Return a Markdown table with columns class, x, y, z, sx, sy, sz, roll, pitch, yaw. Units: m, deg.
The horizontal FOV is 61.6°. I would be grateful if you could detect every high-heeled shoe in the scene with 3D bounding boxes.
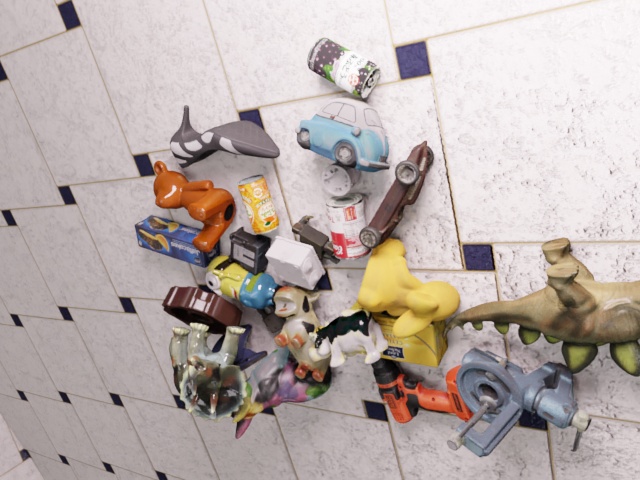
| class | x | y | z | sx | sy | sz | roll | pitch | yaw |
| --- | --- | --- | --- | --- | --- | --- | --- | --- | --- |
| high-heeled shoe | -0.186 | -0.160 | 1.018 | 0.249 | 0.086 | 0.145 | 29 | 132 | 21 |

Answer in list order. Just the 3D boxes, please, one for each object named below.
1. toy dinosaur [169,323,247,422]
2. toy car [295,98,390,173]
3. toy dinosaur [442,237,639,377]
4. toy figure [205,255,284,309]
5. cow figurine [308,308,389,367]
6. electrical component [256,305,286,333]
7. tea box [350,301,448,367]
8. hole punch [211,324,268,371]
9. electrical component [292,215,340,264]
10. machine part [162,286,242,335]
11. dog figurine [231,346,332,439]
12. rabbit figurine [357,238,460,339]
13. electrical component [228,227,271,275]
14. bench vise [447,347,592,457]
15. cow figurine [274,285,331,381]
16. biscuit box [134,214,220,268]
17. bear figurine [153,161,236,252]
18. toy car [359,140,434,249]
| class | x | y | z | sx | sy | sz | roll | pitch | yaw |
| --- | --- | --- | --- | --- | --- | --- | --- | --- | --- |
| toy dinosaur | -0.258 | 0.279 | 1.139 | 0.131 | 0.192 | 0.405 | 14 | 160 | -23 |
| toy car | 0.045 | -0.173 | 0.856 | 0.162 | 0.109 | 0.102 | 29 | 106 | 29 |
| toy dinosaur | 0.384 | 0.102 | 0.789 | 0.472 | 0.105 | 0.198 | -3 | 118 | 39 |
| toy figure | -0.158 | 0.093 | 1.143 | 0.180 | 0.089 | 0.082 | 16 | 120 | 14 |
| cow figurine | 0.036 | 0.177 | 0.986 | 0.167 | 0.068 | 0.098 | -15 | 101 | 37 |
| electrical component | -0.097 | 0.178 | 1.190 | 0.094 | 0.021 | 0.063 | 50 | 131 | -3 |
| tea box | 0.144 | 0.167 | 1.000 | 0.170 | 0.068 | 0.098 | 2 | 117 | 31 |
| hole punch | -0.203 | 0.263 | 1.251 | 0.142 | 0.116 | 0.092 | -22 | 95 | 39 |
| electrical component | -0.003 | -0.003 | 1.014 | 0.102 | 0.045 | 0.078 | 27 | 156 | 20 |
| machine part | -0.262 | 0.158 | 1.206 | 0.179 | 0.056 | 0.179 | 16 | 156 | 7 |
| dog figurine | -0.099 | 0.327 | 1.143 | 0.192 | 0.219 | 0.108 | 24 | 141 | 20 |
| rabbit figurine | 0.156 | 0.087 | 0.910 | 0.173 | 0.162 | 0.121 | 18 | 114 | 2 |
| electrical component | -0.129 | 0.029 | 1.109 | 0.119 | 0.048 | 0.074 | 27 | 128 | 19 |
| bench vise | 0.299 | 0.272 | 0.863 | 0.224 | 0.240 | 0.128 | 36 | 135 | 31 |
| cow figurine | -0.031 | 0.175 | 1.089 | 0.086 | 0.127 | 0.194 | -9 | 121 | 36 |
| biscuit box | -0.320 | 0.002 | 1.204 | 0.203 | 0.059 | 0.062 | 15 | 123 | 25 |
| bear figurine | -0.276 | -0.076 | 1.090 | 0.196 | 0.132 | 0.120 | 20 | 132 | 15 |
| toy car | 0.126 | -0.068 | 0.863 | 0.053 | 0.089 | 0.202 | 36 | 128 | 10 |
